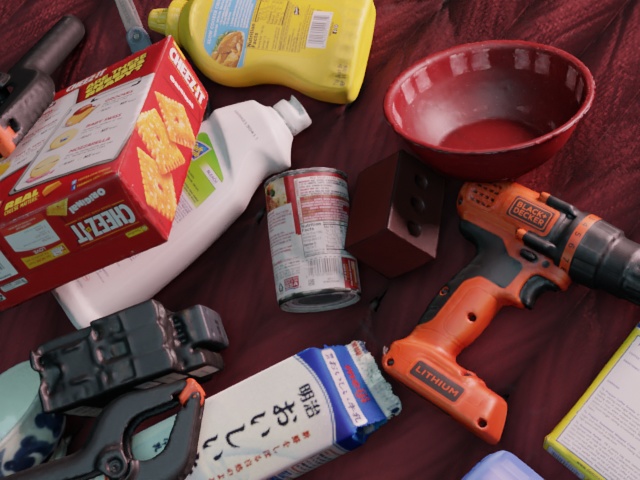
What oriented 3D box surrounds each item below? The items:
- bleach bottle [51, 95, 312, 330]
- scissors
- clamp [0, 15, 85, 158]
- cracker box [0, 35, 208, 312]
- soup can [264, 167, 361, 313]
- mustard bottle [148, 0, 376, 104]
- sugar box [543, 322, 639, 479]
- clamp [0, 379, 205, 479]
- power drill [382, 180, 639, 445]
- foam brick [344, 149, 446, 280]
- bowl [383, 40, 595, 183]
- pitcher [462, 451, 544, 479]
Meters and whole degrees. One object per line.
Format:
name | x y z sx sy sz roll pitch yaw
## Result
bleach bottle | -0.111 -0.029 0.878 0.251 0.068 0.103 -36 73 -3
scissors | -0.172 -0.161 0.946 0.096 0.016 0.202 -39 73 -2
clamp | -0.255 -0.123 0.884 0.164 0.036 0.210 -36 29 -5
cracker box | -0.181 -0.053 0.816 0.164 0.072 0.213 -22 31 18
soup can | -0.006 0.001 0.848 0.068 0.068 0.102 -9 75 7
mustard bottle | -0.055 -0.175 0.907 0.192 0.058 0.096 10 78 12
sugar box | 0.255 0.112 0.788 0.093 0.048 0.176 39 81 17
clamp | -0.140 0.175 0.762 0.171 0.039 0.120 -39 81 -5
power drill | 0.149 0.055 0.800 0.185 0.057 0.187 30 80 31
foam brick | 0.059 -0.020 0.830 0.051 0.053 0.078 -25 43 44
bowl | 0.132 -0.093 0.833 0.162 0.055 0.162 -8 38 6
pitcher | 0.187 0.252 0.722 0.243 0.145 0.149 41 51 20
